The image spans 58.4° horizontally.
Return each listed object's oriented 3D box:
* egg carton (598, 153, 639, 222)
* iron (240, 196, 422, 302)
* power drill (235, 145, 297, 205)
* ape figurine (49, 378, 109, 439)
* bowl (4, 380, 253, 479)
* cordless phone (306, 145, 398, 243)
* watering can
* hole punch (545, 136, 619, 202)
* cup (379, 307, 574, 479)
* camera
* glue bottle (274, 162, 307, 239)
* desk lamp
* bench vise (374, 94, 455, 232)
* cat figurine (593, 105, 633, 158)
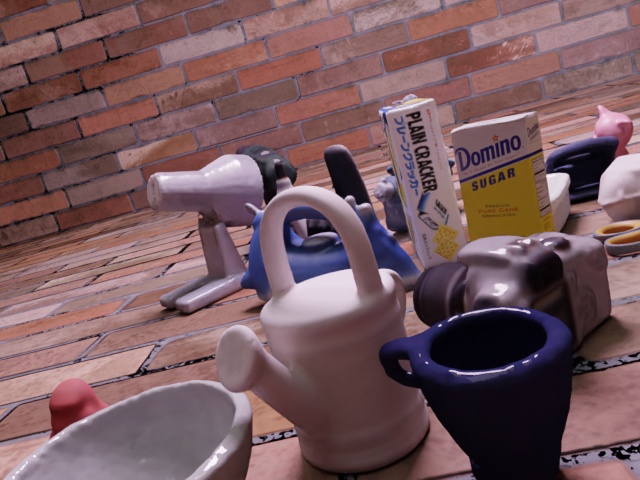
[{"bbox_3d":[0.423,-0.071,0.736,0.107,0.069,0.151,-6,16,38],"label":"egg carton"},{"bbox_3d":[0.007,0.003,0.762,0.257,0.141,0.119,-8,15,33],"label":"iron"},{"bbox_3d":[-0.097,-0.086,1.115,0.076,0.208,0.229,-21,14,-21],"label":"power drill"},{"bbox_3d":[-0.190,0.156,0.459,0.077,0.092,0.076,-15,13,6],"label":"ape figurine"},{"bbox_3d":[-0.114,0.164,0.369,0.167,0.075,0.167,-15,13,4],"label":"bowl"},{"bbox_3d":[0.031,-0.053,0.870,0.094,0.185,0.147,-24,15,-33],"label":"cordless phone"},{"bbox_3d":[0.006,0.058,0.405,0.100,0.194,0.173,-11,14,22],"label":"watering can"},{"bbox_3d":[0.404,-0.115,0.897,0.108,0.091,0.101,-14,13,9],"label":"hole punch"},{"bbox_3d":[0.095,0.100,0.344,0.117,0.095,0.092,-7,15,34],"label":"cup"},{"bbox_3d":[0.158,0.041,0.506,0.143,0.101,0.136,-24,15,-32],"label":"camera"},{"bbox_3d":[-0.049,-0.049,0.978,0.077,0.173,0.037,-3,18,43],"label":"glue bottle"},{"bbox_3d":[-0.179,-0.021,0.925,0.204,0.214,0.117,-26,16,-38],"label":"desk lamp"},{"bbox_3d":[0.162,-0.136,0.987,0.121,0.220,0.208,-10,14,23],"label":"bench vise"},{"bbox_3d":[0.504,-0.180,0.994,0.067,0.118,0.128,-11,13,19],"label":"cat figurine"}]
